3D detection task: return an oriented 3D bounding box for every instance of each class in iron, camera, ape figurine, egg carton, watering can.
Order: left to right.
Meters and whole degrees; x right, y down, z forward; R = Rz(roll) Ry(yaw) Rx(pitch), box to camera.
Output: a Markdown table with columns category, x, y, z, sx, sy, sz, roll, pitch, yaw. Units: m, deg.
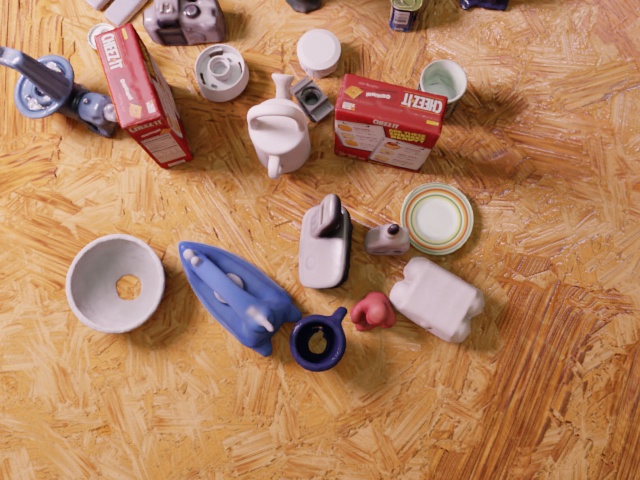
| category | x | y | z | sx | sy | sz | roll | pitch | yaw |
| --- | --- | --- | --- | --- | --- | --- | --- | --- | --- |
| camera | -0.253 | -0.445 | 1.061 | 0.143 | 0.101 | 0.137 | -2 | 80 | 0 |
| iron | -0.157 | 0.077 | 0.951 | 0.258 | 0.141 | 0.119 | 39 | 83 | 7 |
| watering can | -0.071 | -0.195 | 0.969 | 0.101 | 0.194 | 0.173 | -17 | 80 | -2 |
| ape figurine | 0.093 | 0.123 | 0.966 | 0.077 | 0.092 | 0.076 | 26 | 82 | 5 |
| egg carton | 0.199 | 0.103 | 0.980 | 0.150 | 0.069 | 0.107 | 30 | 82 | 5 |

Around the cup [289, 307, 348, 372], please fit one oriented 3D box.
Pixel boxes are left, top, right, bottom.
| category | x | y | z | sx | sy | sz | roll | pitch | yaw |
| --- | --- | --- | --- | --- | --- | --- | --- | --- | --- |
| cup | 0.005 | 0.161 | 0.958 | 0.091 | 0.095 | 0.118 | 37 | 83 | 6 |

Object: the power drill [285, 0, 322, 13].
| category | x | y | z | sx | sy | sz | roll | pitch | yaw |
| --- | --- | --- | --- | --- | --- | --- | --- | --- | --- |
| power drill | -0.026 | -0.517 | 1.016 | 0.075 | 0.208 | 0.230 | 12 | 81 | 3 |

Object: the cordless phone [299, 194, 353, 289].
| category | x | y | z | sx | sy | sz | roll | pitch | yaw |
| --- | --- | --- | --- | --- | --- | --- | --- | --- | --- |
| cordless phone | 0.009 | 0.003 | 0.939 | 0.094 | 0.185 | 0.147 | 1 | 80 | 1 |

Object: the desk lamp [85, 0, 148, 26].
| category | x | y | z | sx | sy | sz | roll | pitch | yaw |
| --- | --- | --- | --- | --- | --- | --- | --- | --- | --- |
| desk lamp | -0.355 | -0.526 | 1.018 | 0.118 | 0.213 | 0.203 | 37 | 83 | 7 |

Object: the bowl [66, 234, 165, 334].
| category | x | y | z | sx | sy | sz | roll | pitch | yaw |
| --- | --- | --- | --- | --- | --- | --- | --- | --- | --- |
| bowl | -0.340 | 0.077 | 0.986 | 0.167 | 0.075 | 0.167 | 0 | 80 | 1 |

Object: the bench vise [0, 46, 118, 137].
| category | x | y | z | sx | sy | sz | roll | pitch | yaw |
| --- | --- | --- | --- | --- | --- | --- | --- | --- | --- |
| bench vise | -0.440 | -0.267 | 0.972 | 0.207 | 0.220 | 0.121 | 3 | 80 | 1 |

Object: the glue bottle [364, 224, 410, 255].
| category | x | y | z | sx | sy | sz | roll | pitch | yaw |
| --- | --- | --- | --- | --- | --- | --- | --- | --- | --- |
| glue bottle | 0.116 | -0.005 | 0.946 | 0.078 | 0.173 | 0.037 | 3 | 80 | 1 |

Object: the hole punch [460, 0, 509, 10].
| category | x | y | z | sx | sy | sz | roll | pitch | yaw |
| --- | --- | --- | --- | --- | --- | --- | --- | --- | --- |
| hole punch | 0.317 | -0.496 | 1.070 | 0.101 | 0.091 | 0.109 | 8 | 80 | 2 |
